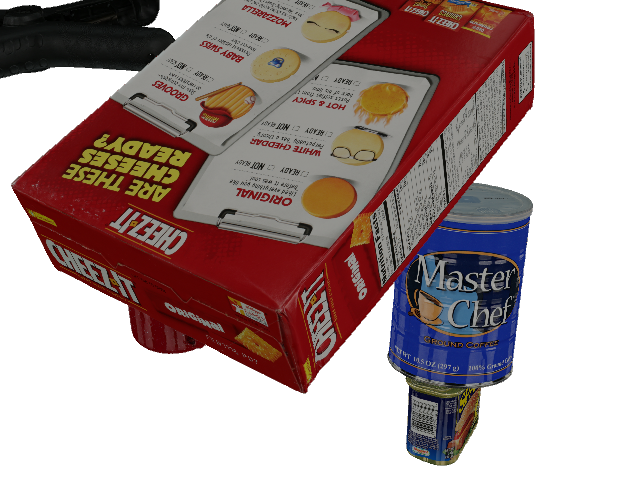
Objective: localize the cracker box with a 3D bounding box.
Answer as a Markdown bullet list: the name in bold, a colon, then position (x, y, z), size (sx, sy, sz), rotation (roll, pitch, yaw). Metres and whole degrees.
- **cracker box**: position (-0.015, -0.047, 0.532), size (0.164, 0.072, 0.213), rotation (22, 56, 30)

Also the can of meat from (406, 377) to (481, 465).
- **can of meat**: position (0.120, 0.155, 1.031), size (0.057, 0.084, 0.102), rotation (12, 27, 23)

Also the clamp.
- **clamp**: position (-0.170, -0.126, 0.650), size (0.171, 0.039, 0.120), rotation (-2, 22, -4)

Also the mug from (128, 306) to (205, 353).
- **mug**: position (-0.127, 0.053, 0.955), size (0.093, 0.081, 0.117), rotation (-18, 36, -26)

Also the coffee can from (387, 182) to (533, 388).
- **coffee can**: position (0.109, 0.033, 0.849), size (0.103, 0.140, 0.103), rotation (3, 17, -1)
